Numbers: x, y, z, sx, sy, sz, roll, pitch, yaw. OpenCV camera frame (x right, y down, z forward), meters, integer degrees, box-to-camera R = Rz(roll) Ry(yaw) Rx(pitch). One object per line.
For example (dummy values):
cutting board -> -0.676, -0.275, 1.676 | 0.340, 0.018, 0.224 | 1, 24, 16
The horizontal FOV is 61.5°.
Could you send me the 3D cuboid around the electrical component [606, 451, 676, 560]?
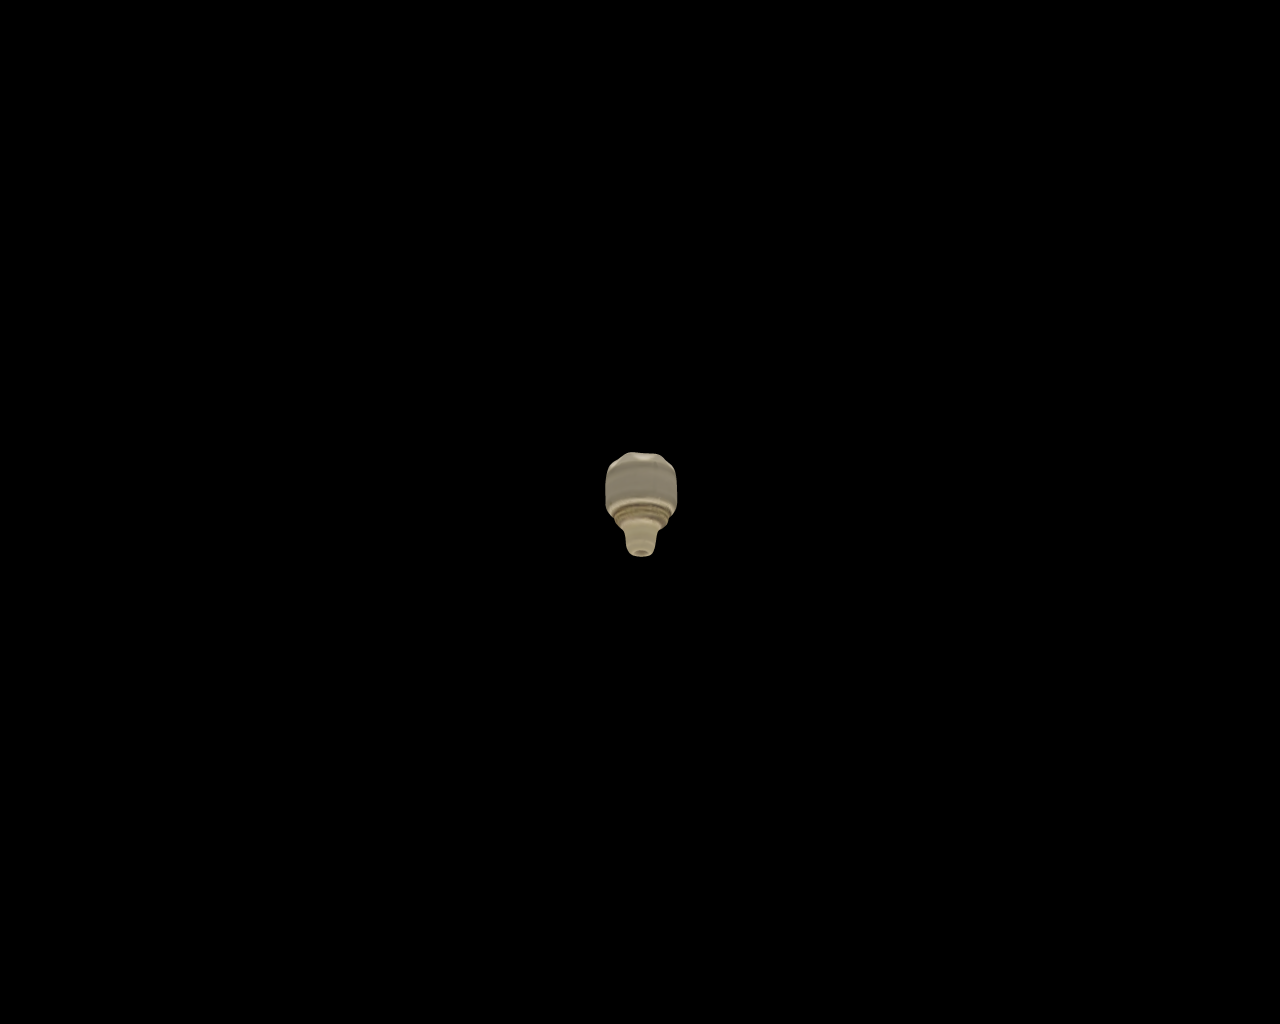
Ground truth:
electrical component -> 0.001, -0.003, 0.650 | 0.043, 0.062, 0.043 | 0, -24, 0
